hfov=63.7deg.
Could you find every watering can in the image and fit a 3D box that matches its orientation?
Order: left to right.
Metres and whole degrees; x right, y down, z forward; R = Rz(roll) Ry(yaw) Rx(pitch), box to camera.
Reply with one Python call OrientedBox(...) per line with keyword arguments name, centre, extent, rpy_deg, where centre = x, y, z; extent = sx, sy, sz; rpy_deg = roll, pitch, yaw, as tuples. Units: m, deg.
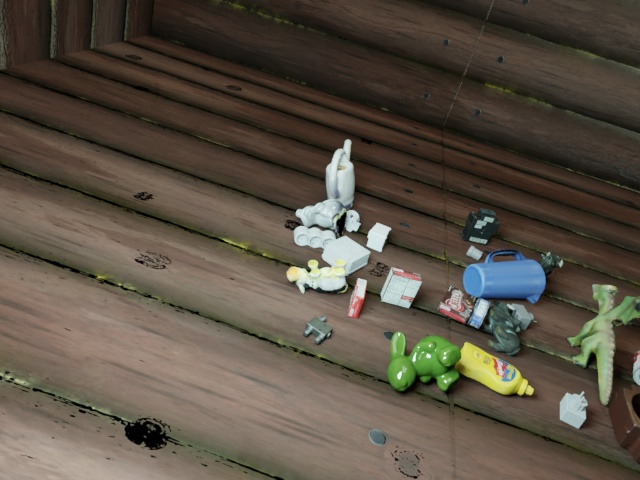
OrientedBox(name="watering can", centre=(0.085, -0.241, 1.934), extent=(0.104, 0.220, 0.354), rpy_deg=(3, 27, 13))

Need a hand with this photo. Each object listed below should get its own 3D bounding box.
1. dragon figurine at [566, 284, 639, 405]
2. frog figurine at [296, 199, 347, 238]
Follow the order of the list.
OrientedBox(name="dragon figurine", centre=(0.832, 0.259, 1.466), extent=(0.122, 0.238, 0.418), rpy_deg=(23, 28, 1))
OrientedBox(name="frog figurine", centre=(0.005, -0.088, 1.743), extent=(0.160, 0.123, 0.136), rpy_deg=(20, -5, 23))
